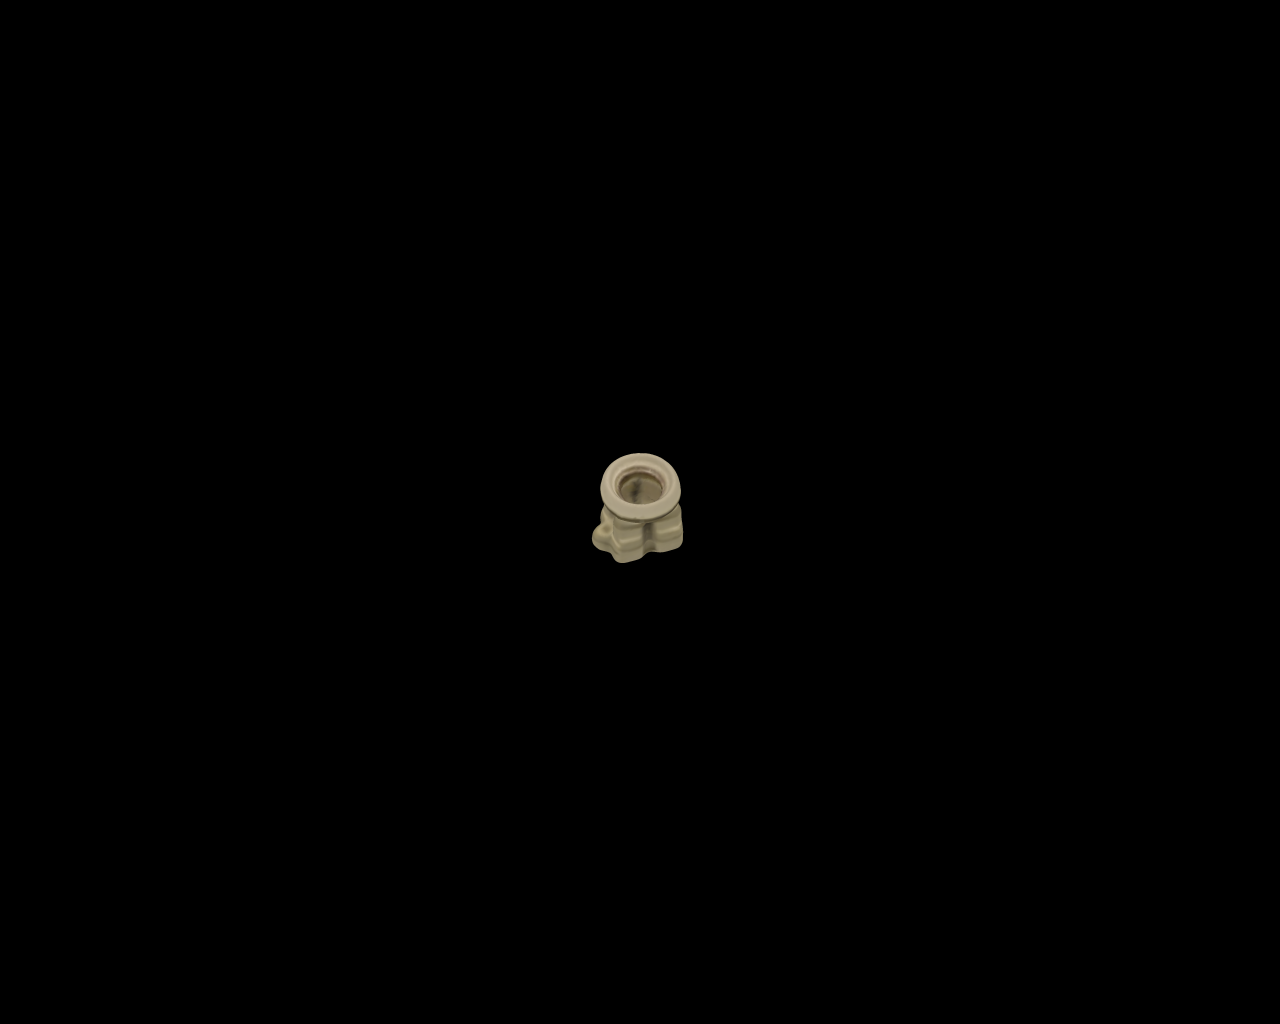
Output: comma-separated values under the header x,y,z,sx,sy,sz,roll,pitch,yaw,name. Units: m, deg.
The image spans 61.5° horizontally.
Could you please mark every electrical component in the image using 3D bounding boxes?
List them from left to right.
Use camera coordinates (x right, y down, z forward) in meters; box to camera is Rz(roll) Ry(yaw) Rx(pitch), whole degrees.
x,y,z,sx,sy,sz,roll,pitch,yaw,name
0.001,-0.003,0.650,0.066,0.048,0.055,-15,-35,-11,electrical component
